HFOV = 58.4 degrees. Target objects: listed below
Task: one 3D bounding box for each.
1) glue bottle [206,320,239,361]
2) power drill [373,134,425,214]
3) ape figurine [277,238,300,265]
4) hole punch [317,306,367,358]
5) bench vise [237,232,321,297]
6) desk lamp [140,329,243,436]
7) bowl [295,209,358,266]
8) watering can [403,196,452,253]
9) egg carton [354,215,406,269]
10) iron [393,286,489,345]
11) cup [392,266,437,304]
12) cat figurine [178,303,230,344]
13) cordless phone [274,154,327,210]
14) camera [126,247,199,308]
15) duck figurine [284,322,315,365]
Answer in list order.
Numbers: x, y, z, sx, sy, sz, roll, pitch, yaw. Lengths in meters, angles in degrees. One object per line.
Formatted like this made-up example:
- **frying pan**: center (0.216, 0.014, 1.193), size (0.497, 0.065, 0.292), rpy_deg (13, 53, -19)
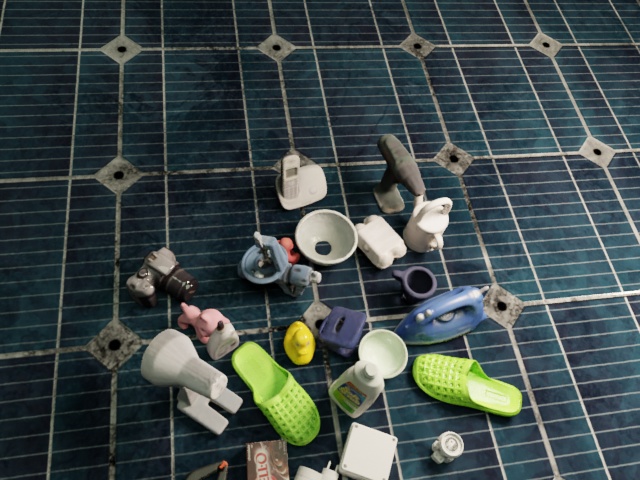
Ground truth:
- **glue bottle**: center (-0.226, 0.222, 1.320), size (0.078, 0.173, 0.037), rpy_deg (-30, 68, -22)
- **power drill**: center (0.213, -0.168, 1.587), size (0.076, 0.208, 0.229), rpy_deg (-14, 63, -15)
- **ape figurine**: center (-0.092, 0.027, 1.499), size (0.076, 0.092, 0.077), rpy_deg (-27, 67, -21)
- **hole punch**: center (0.052, 0.221, 1.408), size (0.101, 0.091, 0.109), rpy_deg (25, 60, 7)
- **bench vise**: center (-0.099, 0.047, 1.412), size (0.207, 0.220, 0.121), rpy_deg (-1, 60, -8)
- **desk lamp**: center (-0.272, 0.305, 1.242), size (0.203, 0.213, 0.118), rpy_deg (30, 61, 10)
- **bowl**: center (0.014, 0.005, 1.536), size (0.167, 0.075, 0.167), rpy_deg (4, 60, -6)
- **watering can**: center (0.289, -0.060, 1.544), size (0.101, 0.194, 0.172), rpy_deg (-34, 70, -24)
- **egg carton**: center (0.157, 0.005, 1.560), size (0.107, 0.069, 0.150), rpy_deg (-33, 70, -23)
- **iron**: center (0.304, 0.184, 1.437), size (0.259, 0.141, 0.118), rpy_deg (-19, 64, -18)
- **cup**: center (0.235, 0.123, 1.489), size (0.117, 0.095, 0.092), rpy_deg (22, 60, 5)
- **cat figurine**: center (-0.279, 0.190, 1.363), size (0.127, 0.118, 0.067), rpy_deg (30, 61, 9)
- **cordless phone**: center (-0.050, -0.175, 1.567), size (0.148, 0.185, 0.094), rpy_deg (-22, 65, -19)
- **camera**: center (-0.380, 0.101, 1.409), size (0.136, 0.101, 0.143), rpy_deg (31, 61, 10)
- **duck figurine**: center (-0.047, 0.241, 1.385), size (0.077, 0.086, 0.104), rpy_deg (-5, 61, -11)
